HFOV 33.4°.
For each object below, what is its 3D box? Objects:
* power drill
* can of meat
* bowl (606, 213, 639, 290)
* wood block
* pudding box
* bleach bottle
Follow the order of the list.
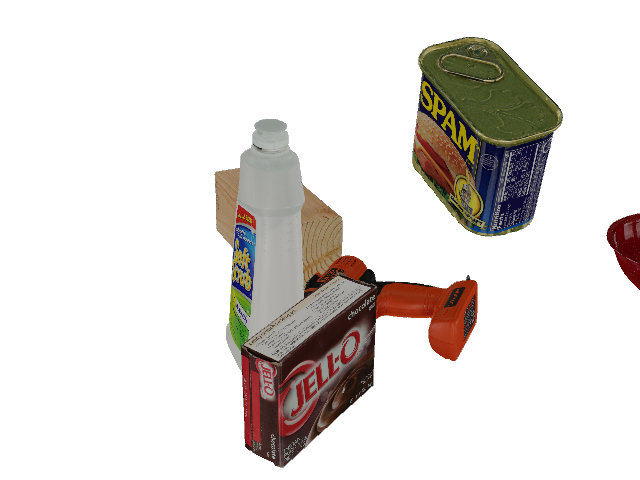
[{"bbox_3d":[0.065,0.078,1.148,0.188,0.057,0.184,9,29,21],"label":"power drill"},{"bbox_3d":[0.100,-0.064,0.672,0.057,0.084,0.102,-17,48,-18],"label":"can of meat"},{"bbox_3d":[0.390,0.024,1.156,0.162,0.055,0.162,0,26,0],"label":"bowl"},{"bbox_3d":[-0.057,-0.020,1.344,0.090,0.090,0.206,-10,26,-22],"label":"wood block"},{"bbox_3d":[-0.006,0.086,0.733,0.039,0.090,0.113,21,38,28],"label":"pudding box"},{"bbox_3d":[-0.049,0.005,0.981,0.068,0.251,0.103,-9,32,-17],"label":"bleach bottle"}]
